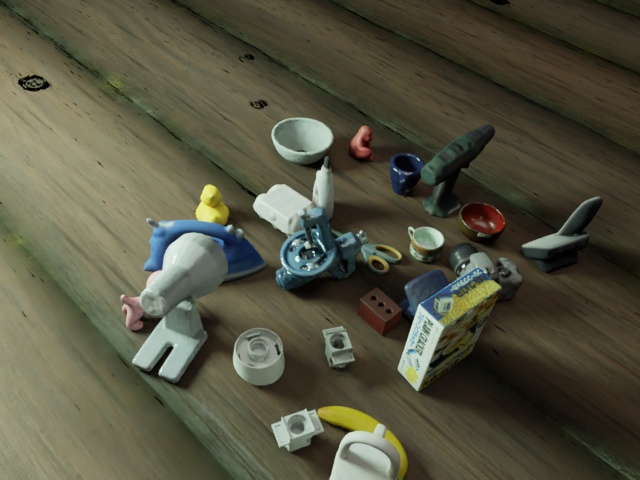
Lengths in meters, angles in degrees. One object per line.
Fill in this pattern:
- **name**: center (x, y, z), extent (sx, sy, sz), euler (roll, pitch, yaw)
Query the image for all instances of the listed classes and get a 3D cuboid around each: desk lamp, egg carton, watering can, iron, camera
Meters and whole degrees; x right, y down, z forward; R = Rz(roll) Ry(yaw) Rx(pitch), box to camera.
- **desk lamp**: center (-0.261, 0.119, 1.064), extent (0.117, 0.213, 0.203), euler (18, 47, 11)
- **egg carton**: center (-0.082, -0.069, 1.369), extent (0.150, 0.069, 0.107), euler (34, 51, 23)
- **watering can**: center (0.070, 0.362, 0.884), extent (0.101, 0.194, 0.173), euler (4, 46, -2)
- **iron**: center (-0.243, 0.008, 1.224), extent (0.258, 0.141, 0.118), euler (1, 46, -6)
- **camera**: center (0.357, 0.064, 1.273), extent (0.143, 0.101, 0.136), euler (-8, 48, -14)

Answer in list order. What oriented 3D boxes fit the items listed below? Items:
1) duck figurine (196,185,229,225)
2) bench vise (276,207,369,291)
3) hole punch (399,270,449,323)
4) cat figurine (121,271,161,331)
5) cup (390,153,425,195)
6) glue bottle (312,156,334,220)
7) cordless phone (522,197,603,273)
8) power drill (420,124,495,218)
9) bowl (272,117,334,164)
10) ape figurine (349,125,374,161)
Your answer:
- **duck figurine**: center (-0.255, -0.084, 1.351), extent (0.077, 0.086, 0.104), euler (-7, 47, -13)
- **bench vise**: center (0.003, -0.002, 1.210), extent (0.208, 0.220, 0.121), euler (-33, 57, -32)
- **hole punch**: center (0.235, 0.129, 1.201), extent (0.109, 0.091, 0.101), euler (-21, 52, -25)
- **cat figurine**: center (-0.331, 0.107, 1.135), extent (0.128, 0.118, 0.067), euler (-19, 51, -23)
- **cup**: center (0.216, -0.154, 1.469), extent (0.091, 0.095, 0.118), euler (14, 46, 7)
- **glue bottle**: center (0.010, -0.131, 1.367), extent (0.037, 0.173, 0.078), euler (-11, 48, -16)
- **cordless phone**: center (0.564, -0.024, 1.324), extent (0.148, 0.185, 0.094), euler (-19, 51, -23)
- **power drill**: center (0.330, -0.166, 1.416), extent (0.230, 0.208, 0.075), euler (-31, 56, -31)
- **bowl**: center (-0.048, -0.256, 1.550), extent (0.167, 0.075, 0.167), euler (4, 46, -3)
- **ape figurine**: center (0.121, -0.271, 1.573), extent (0.076, 0.092, 0.078), euler (18, 47, 10)
